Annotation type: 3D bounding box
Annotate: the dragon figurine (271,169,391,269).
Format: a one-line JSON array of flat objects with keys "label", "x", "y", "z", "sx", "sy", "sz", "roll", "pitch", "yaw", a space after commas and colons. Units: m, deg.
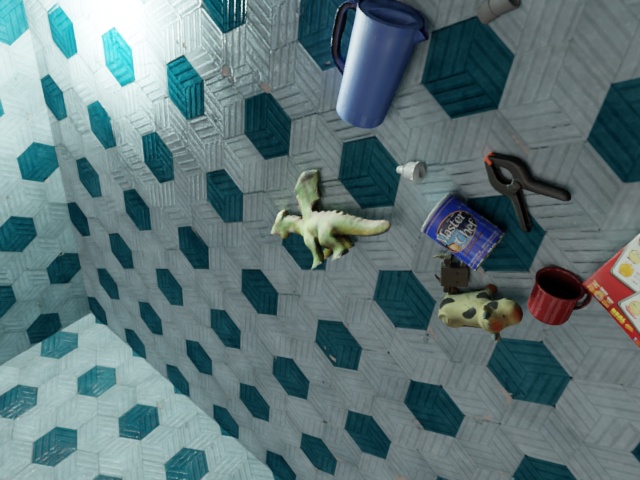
[{"label": "dragon figurine", "x": 0.004, "y": -0.067, "z": 1.333, "sx": 0.123, "sy": 0.243, "sz": 0.404, "roll": -23, "pitch": -5, "yaw": -43}]
